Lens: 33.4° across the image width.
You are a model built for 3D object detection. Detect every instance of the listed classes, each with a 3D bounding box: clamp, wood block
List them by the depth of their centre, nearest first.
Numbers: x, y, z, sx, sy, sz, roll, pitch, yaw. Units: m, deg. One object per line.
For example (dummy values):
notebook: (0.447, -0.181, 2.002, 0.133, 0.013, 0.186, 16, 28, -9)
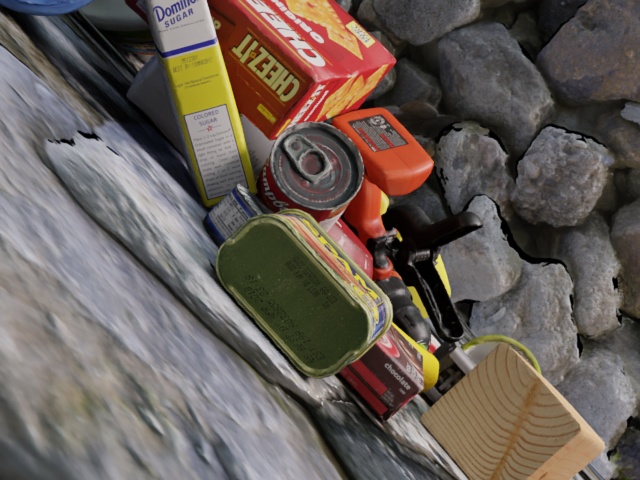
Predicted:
wood block: (0.168, 0.161, 0.889, 0.090, 0.091, 0.206, 49, 5, 23)
clamp: (0.095, 0.023, 1.001, 0.039, 0.120, 0.172, 6, 7, -25)

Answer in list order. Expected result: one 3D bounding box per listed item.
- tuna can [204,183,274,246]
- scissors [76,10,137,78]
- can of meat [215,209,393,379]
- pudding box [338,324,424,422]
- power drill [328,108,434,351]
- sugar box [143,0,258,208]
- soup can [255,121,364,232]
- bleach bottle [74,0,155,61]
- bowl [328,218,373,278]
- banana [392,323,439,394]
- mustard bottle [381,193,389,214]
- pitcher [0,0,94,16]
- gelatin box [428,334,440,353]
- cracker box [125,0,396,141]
tuna can: (-0.037, 0.004, 0.714, 0.086, 0.034, 0.086, 46, 5, -5)
scissors: (-0.143, -0.126, 0.971, 0.202, 0.016, 0.096, 48, 3, 17)
can of meat: (-0.009, 0.030, 0.623, 0.102, 0.057, 0.084, 47, 8, 6)
pudding box: (0.027, 0.068, 0.723, 0.090, 0.039, 0.113, 47, 5, 0)
power drill: (0.052, -0.008, 0.956, 0.185, 0.057, 0.188, 52, -33, 40)
sugar box: (-0.090, -0.121, 0.761, 0.093, 0.048, 0.176, -122, -161, -65)
soup can: (-0.015, -0.035, 0.787, 0.068, 0.068, 0.102, 47, -26, 5)
bleach bottle: (-0.168, -0.225, 1.104, 0.250, 0.102, 0.068, 20, 72, -82)
bowl: (-0.006, 0.001, 0.899, 0.162, 0.055, 0.162, 47, 5, -6)
banana: (0.048, 0.079, 0.841, 0.070, 0.037, 0.197, 43, 1, 42)
mustard bottle: (0.030, -0.035, 1.270, 0.058, 0.096, 0.191, 46, 5, -7)
pitcher: (-0.213, -0.248, 0.766, 0.243, 0.149, 0.145, -119, -165, -60)
gelatin box: (0.110, 0.116, 1.127, 0.073, 0.030, 0.089, 46, 5, -29)
cracker box: (-0.040, -0.176, 0.907, 0.164, 0.072, 0.213, 43, 23, 6)
